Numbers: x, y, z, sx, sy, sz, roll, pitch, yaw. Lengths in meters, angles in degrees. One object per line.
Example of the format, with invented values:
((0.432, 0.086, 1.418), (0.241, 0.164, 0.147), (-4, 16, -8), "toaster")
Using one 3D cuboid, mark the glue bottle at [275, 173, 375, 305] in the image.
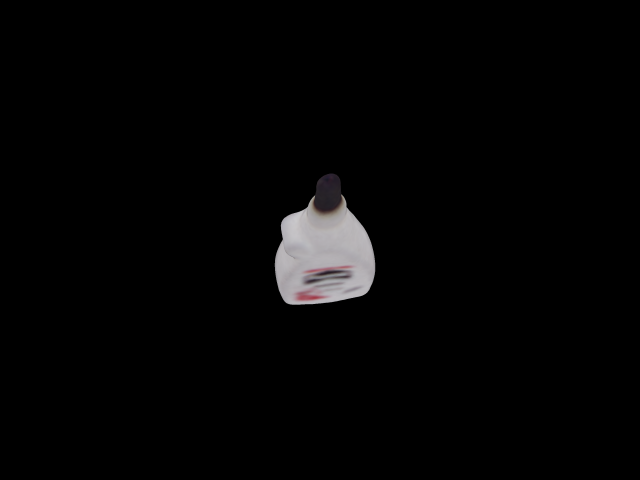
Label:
((0.004, 0.001, 0.400), (0.078, 0.173, 0.037), (-11, 66, -4), "glue bottle")
